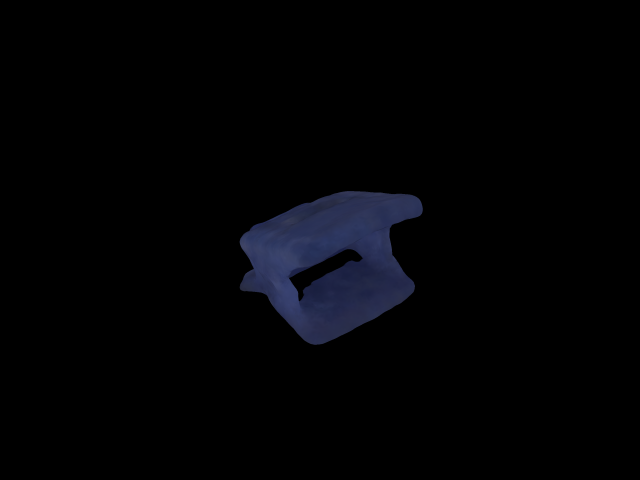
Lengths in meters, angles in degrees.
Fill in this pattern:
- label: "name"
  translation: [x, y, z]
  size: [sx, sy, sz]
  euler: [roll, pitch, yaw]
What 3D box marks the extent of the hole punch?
- label: "hole punch"
  translation: [0.004, 0.001, 0.400]
  size: [0.109, 0.091, 0.100]
  euler: [-25, 44, -28]
